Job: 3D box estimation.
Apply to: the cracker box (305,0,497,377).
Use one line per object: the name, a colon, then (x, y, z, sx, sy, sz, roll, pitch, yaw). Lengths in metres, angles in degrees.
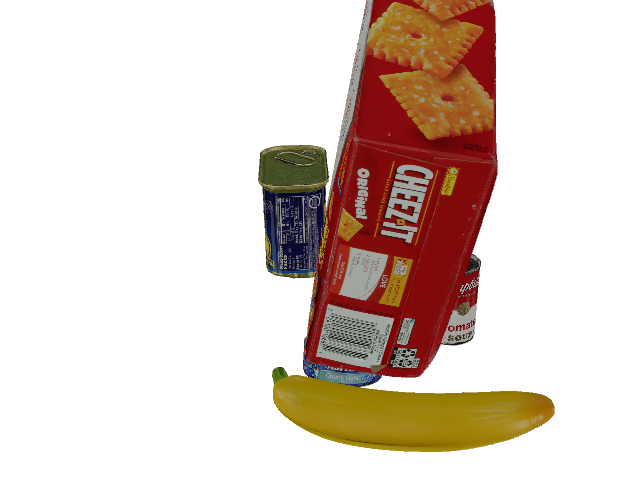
cracker box: (0.047, -0.059, 0.575, 0.072, 0.213, 0.164, 10, -43, 0)

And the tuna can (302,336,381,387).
tuna can: (0.024, 0.123, 1.117, 0.086, 0.034, 0.086, 4, 15, -1)

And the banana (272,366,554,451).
banana: (0.048, 0.108, 0.692, 0.198, 0.037, 0.069, 6, 32, 20)

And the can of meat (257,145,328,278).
can of meat: (-0.022, -0.025, 0.903, 0.057, 0.084, 0.102, -2, 23, -1)

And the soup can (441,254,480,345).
soup can: (0.162, 0.071, 1.332, 0.068, 0.102, 0.068, 1, 24, -1)
